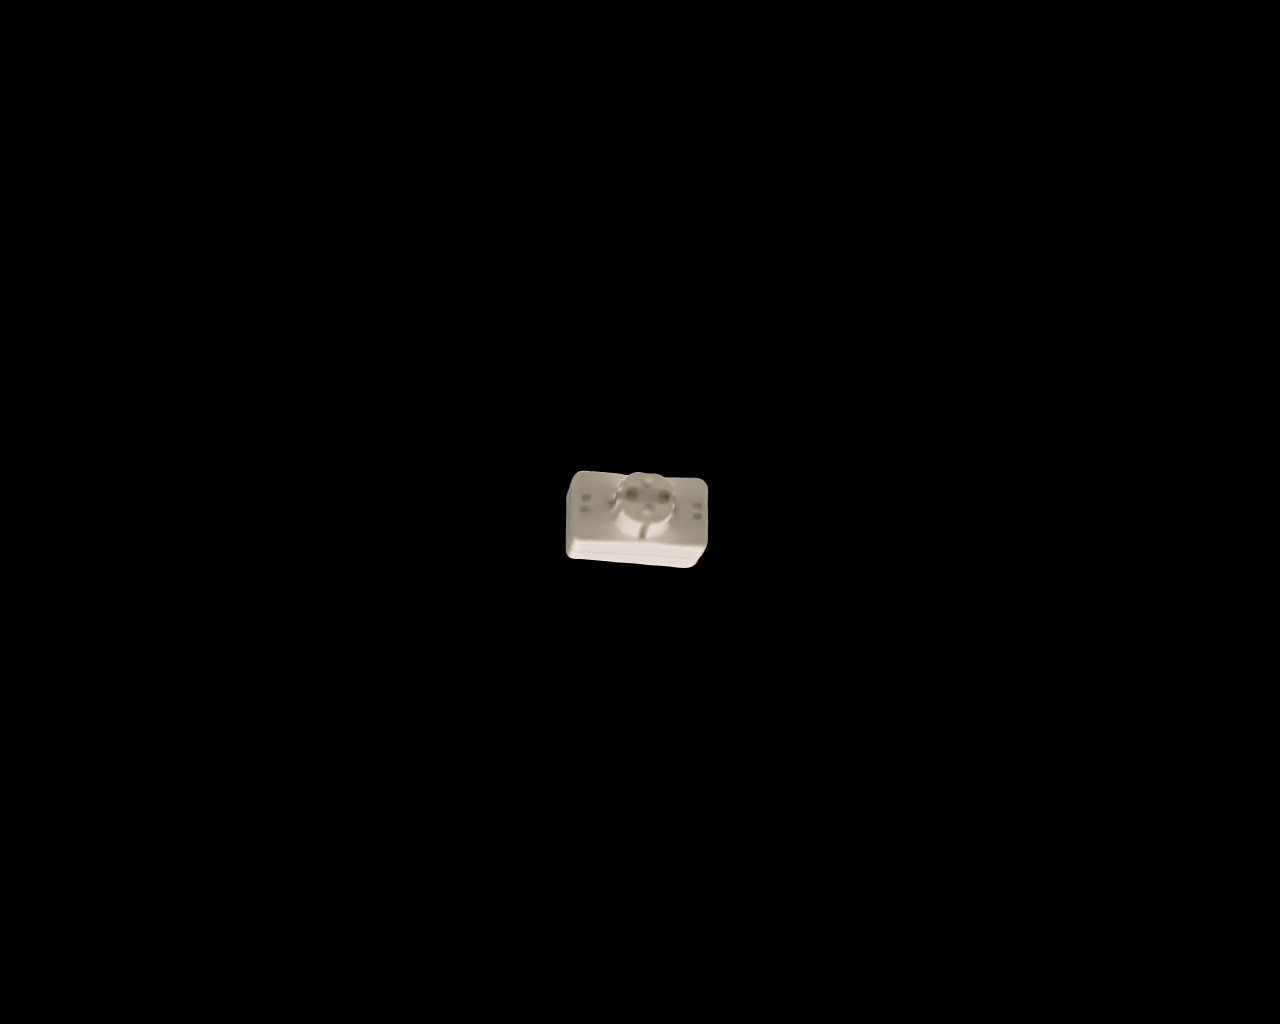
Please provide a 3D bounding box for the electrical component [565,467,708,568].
[{"bbox_3d":[0.001,-0.003,0.650,0.083,0.047,0.075,4,-23,-9],"label":"electrical component"}]
